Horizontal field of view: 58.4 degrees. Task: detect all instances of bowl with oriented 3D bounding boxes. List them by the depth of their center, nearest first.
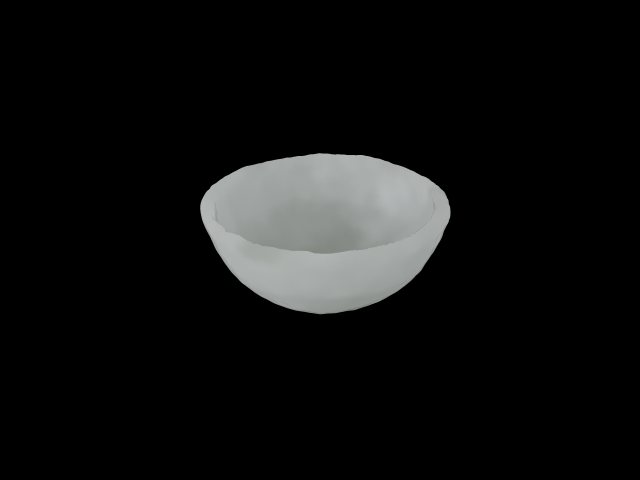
[{"bbox_3d":[0.004,0.001,0.400,0.167,0.075,0.167,0,29,0],"label":"bowl"}]
